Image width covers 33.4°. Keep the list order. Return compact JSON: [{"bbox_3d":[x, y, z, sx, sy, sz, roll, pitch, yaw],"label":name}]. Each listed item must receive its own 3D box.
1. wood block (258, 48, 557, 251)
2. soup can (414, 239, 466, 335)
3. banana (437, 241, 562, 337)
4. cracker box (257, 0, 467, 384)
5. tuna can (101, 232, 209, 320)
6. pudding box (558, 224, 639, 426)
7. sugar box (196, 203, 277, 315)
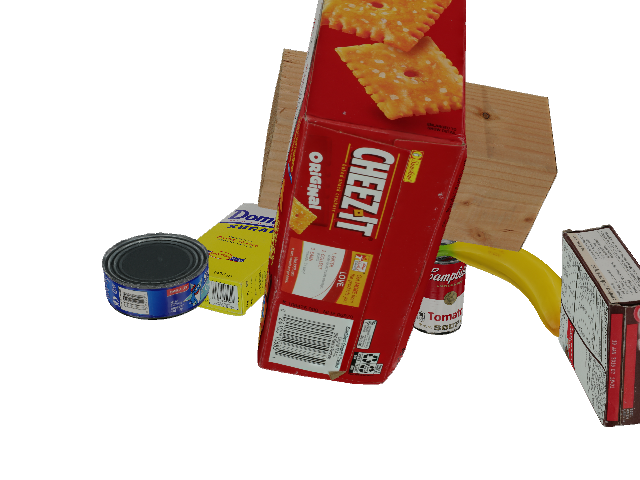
[{"bbox_3d":[0.063,-0.068,0.811,0.206,0.091,0.090,10,-42,-5],"label":"wood block"},{"bbox_3d":[0.145,0.057,1.323,0.068,0.102,0.068,1,25,-1],"label":"soup can"},{"bbox_3d":[0.194,0.039,1.059,0.069,0.037,0.198,-33,36,-18],"label":"banana"},{"bbox_3d":[0.025,-0.062,0.523,0.072,0.213,0.164,10,-43,-2],"label":"cracker box"},{"bbox_3d":[-0.133,0.029,0.867,0.086,0.034,0.086,0,29,0],"label":"tuna can"},{"bbox_3d":[0.187,0.053,0.694,0.039,0.090,0.113,-5,25,-3],"label":"pudding box"},{"bbox_3d":[-0.082,0.015,1.135,0.093,0.048,0.176,12,31,21],"label":"sugar box"}]
